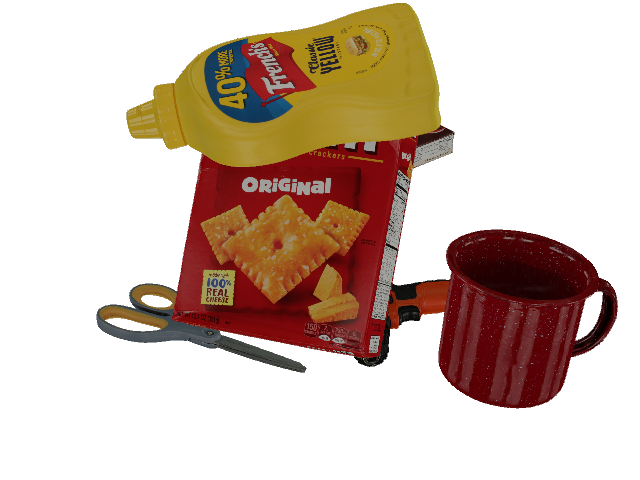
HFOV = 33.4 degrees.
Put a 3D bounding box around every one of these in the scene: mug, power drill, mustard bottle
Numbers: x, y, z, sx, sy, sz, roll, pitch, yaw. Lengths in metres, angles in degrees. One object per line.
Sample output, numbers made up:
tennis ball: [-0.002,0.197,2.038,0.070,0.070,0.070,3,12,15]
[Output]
mug: [0.130,0.049,0.669,0.117,0.081,0.093,-2,29,-16]
power drill: [0.119,0.082,1.213,0.187,0.057,0.184,-1,27,-1]
mustard bottle: [-0.027,-0.092,0.670,0.191,0.096,0.058,-12,-38,1]

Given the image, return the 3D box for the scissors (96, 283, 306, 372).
scissors: [-0.108,0.080,1.006,0.202,0.016,0.096,9,30,2]

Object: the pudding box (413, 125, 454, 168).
pudding box: [0.112,-0.135,1.460,0.113,0.039,0.090,-25,39,-30]

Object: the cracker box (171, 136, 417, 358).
cracker box: [-0.018,-0.024,0.864,0.164,0.214,0.072,10,-3,15]
